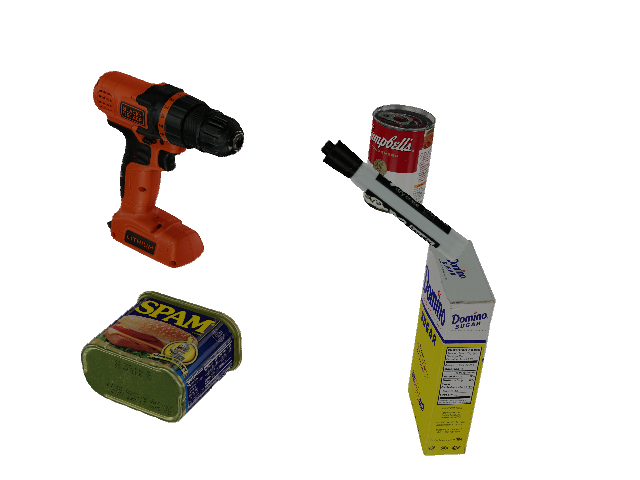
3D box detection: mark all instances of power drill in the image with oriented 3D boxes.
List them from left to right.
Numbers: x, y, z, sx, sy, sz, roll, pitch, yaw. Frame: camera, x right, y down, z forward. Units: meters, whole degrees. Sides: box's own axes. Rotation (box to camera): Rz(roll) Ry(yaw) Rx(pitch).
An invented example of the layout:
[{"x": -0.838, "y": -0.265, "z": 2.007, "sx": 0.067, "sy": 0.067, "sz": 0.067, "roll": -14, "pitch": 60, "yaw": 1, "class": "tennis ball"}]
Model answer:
[{"x": -0.157, "y": -0.069, "z": 1.104, "sx": 0.185, "sy": 0.188, "sz": 0.057, "roll": 25, "pitch": 35, "yaw": 29, "class": "power drill"}]

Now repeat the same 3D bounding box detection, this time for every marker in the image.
[{"x": 0.050, "y": -0.029, "z": 0.744, "sx": 0.121, "sy": 0.020, "sz": 0.020, "roll": 38, "pitch": -3, "yaw": -4, "class": "marker"}]

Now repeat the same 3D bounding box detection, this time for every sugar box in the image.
[{"x": 0.112, "y": 0.096, "z": 0.948, "sx": 0.048, "sy": 0.176, "sz": 0.093, "roll": -3, "pitch": 34, "yaw": -6, "class": "sugar box"}]

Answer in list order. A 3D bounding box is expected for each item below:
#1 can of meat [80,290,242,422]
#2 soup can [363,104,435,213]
[{"x": -0.128, "y": 0.092, "z": 0.855, "sx": 0.102, "sy": 0.057, "sz": 0.083, "roll": 15, "pitch": 33, "yaw": 23, "class": "can of meat"}, {"x": 0.085, "y": -0.089, "z": 1.163, "sx": 0.068, "sy": 0.102, "sz": 0.068, "roll": 5, "pitch": 29, "yaw": -3, "class": "soup can"}]
